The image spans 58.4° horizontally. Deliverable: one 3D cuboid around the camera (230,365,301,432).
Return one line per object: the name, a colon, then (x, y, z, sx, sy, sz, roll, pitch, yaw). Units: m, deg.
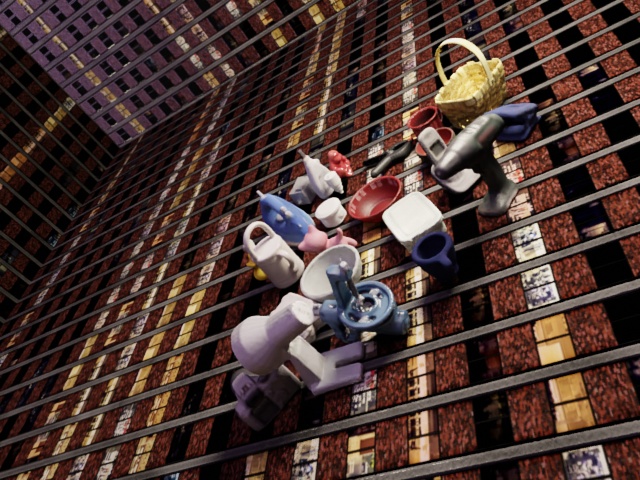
camera: (-0.140, 0.319, 1.260, 0.143, 0.101, 0.136, -46, 32, -12)

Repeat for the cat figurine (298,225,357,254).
cat figurine: (0.014, 0.005, 1.485, 0.127, 0.118, 0.067, -19, 37, 29)

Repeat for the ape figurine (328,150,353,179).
ape figurine: (0.056, -0.239, 1.779, 0.075, 0.092, 0.078, -4, 46, 43)

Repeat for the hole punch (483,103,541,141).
hole punch: (0.478, -0.311, 1.432, 0.101, 0.091, 0.108, -51, 33, -18)

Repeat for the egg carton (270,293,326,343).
egg carton: (-0.054, 0.187, 1.370, 0.149, 0.070, 0.107, 10, 56, 51)

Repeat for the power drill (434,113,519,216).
power drill: (0.351, -0.155, 1.252, 0.075, 0.209, 0.230, 4, 51, 48)

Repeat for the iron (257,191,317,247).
iron: (-0.102, -0.071, 1.680, 0.119, 0.142, 0.257, -45, 32, -9)

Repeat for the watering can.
watering can: (-0.141, 0.034, 1.535, 0.172, 0.195, 0.101, -15, 39, 34)

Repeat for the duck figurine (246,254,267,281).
duck figurine: (-0.166, 0.053, 1.642, 0.105, 0.086, 0.077, -48, 33, -15)

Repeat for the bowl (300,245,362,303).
bowl: (0.039, 0.095, 1.385, 0.167, 0.075, 0.167, -27, 33, 20)

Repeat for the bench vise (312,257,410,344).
bench vise: (0.053, 0.134, 1.179, 0.207, 0.220, 0.121, -23, 35, 25)

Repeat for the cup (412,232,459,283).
cup: (0.257, 0.049, 1.197, 0.091, 0.095, 0.117, -38, 31, 1)

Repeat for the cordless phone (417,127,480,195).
cordless phone: (0.321, -0.216, 1.383, 0.148, 0.185, 0.093, -48, 32, -14)

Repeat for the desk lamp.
desk lamp: (-0.046, 0.220, 1.180, 0.203, 0.214, 0.118, -24, 34, 23)

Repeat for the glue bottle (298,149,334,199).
glue bottle: (-0.015, -0.209, 1.736, 0.037, 0.174, 0.078, 3, 51, 48)
